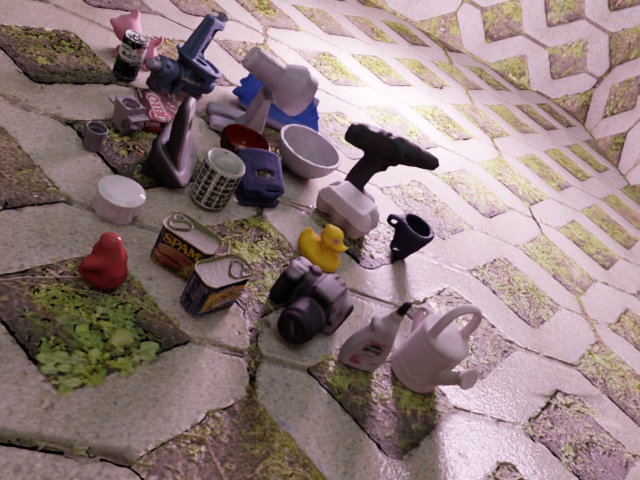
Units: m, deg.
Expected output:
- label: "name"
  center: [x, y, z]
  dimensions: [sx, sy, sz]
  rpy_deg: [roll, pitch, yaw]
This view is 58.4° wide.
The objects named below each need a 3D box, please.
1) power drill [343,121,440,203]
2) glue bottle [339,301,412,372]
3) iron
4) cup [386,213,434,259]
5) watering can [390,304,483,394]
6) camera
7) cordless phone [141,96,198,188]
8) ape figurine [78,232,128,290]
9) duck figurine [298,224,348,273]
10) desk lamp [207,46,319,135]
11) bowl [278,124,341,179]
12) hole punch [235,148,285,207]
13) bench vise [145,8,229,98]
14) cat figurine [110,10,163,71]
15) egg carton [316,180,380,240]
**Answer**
- label: "power drill"
  center: [0.143, -0.174, 1.387]
  dimensions: [0.230, 0.208, 0.076]
  rpy_deg: [32, 34, -4]
- label: "glue bottle"
  center: [0.104, 0.160, 0.980]
  dimensions: [0.078, 0.173, 0.037]
  rpy_deg: [19, 37, -21]
- label: "iron"
  center: [-0.088, -0.369, 1.489]
  dimensions: [0.259, 0.141, 0.118]
  rpy_deg: [27, 35, -11]
- label: "cup"
  center: [0.191, -0.007, 1.326]
  dimensions: [0.118, 0.095, 0.091]
  rpy_deg: [26, 35, -13]
- label: "watering can"
  center: [0.223, 0.188, 1.027]
  dimensions: [0.101, 0.194, 0.172]
  rpy_deg: [-12, 56, -47]
- label: "camera"
  center: [-0.023, 0.108, 1.001]
  dimensions: [0.143, 0.100, 0.137]
  rpy_deg: [40, 35, 8]
- label: "cordless phone"
  center: [-0.263, -0.206, 1.105]
  dimensions: [0.094, 0.185, 0.147]
  rpy_deg: [23, 36, -17]
- label: "ape figurine"
  center: [-0.319, 0.025, 0.861]
  dimensions: [0.078, 0.092, 0.076]
  rpy_deg: [-15, 57, -48]
- label: "duck figurine"
  center: [0.011, 0.004, 1.168]
  dimensions: [0.104, 0.086, 0.078]
  rpy_deg: [42, 35, 11]
- label: "desk lamp"
  center: [-0.133, -0.341, 1.352]
  dimensions: [0.204, 0.213, 0.117]
  rpy_deg: [12, 40, -29]
- label: "bowl"
  center: [-0.036, -0.201, 1.388]
  dimensions: [0.168, 0.074, 0.167]
  rpy_deg: [23, 36, -17]
- label: "hole punch"
  center: [-0.127, -0.132, 1.213]
  dimensions: [0.109, 0.091, 0.101]
  rpy_deg: [1, 46, -39]
- label: "bench vise"
  center: [-0.289, -0.417, 1.308]
  dimensions: [0.121, 0.219, 0.208]
  rpy_deg: [35, 34, 2]
- label: "cat figurine"
  center: [-0.435, -0.480, 1.353]
  dimensions: [0.128, 0.117, 0.067]
  rpy_deg: [16, 38, -25]
- label: "egg carton"
  center: [0.066, -0.072, 1.322]
  dimensions: [0.150, 0.069, 0.107]
  rpy_deg: [41, 35, 9]
